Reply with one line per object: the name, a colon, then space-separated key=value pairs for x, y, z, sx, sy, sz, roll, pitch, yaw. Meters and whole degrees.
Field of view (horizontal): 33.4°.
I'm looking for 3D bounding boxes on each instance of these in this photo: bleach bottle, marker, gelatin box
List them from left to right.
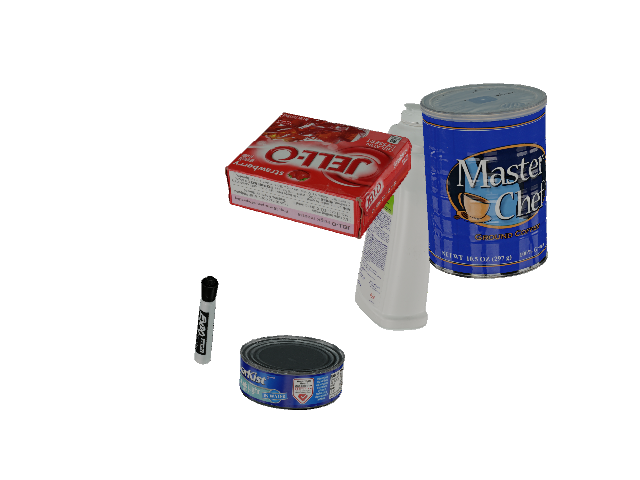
marker: x=-0.127 y=0.089 z=1.190 sx=0.020 sy=0.121 sz=0.020 roll=6 pitch=37 yaw=-5
gelatin box: x=0.000 y=-0.041 z=0.634 sx=0.089 sy=0.030 sz=0.073 roll=14 pitch=39 yaw=23
bleach bottle: x=0.096 y=-0.030 z=1.229 sx=0.068 sy=0.251 sz=0.103 roll=-2 pitch=21 yaw=-24

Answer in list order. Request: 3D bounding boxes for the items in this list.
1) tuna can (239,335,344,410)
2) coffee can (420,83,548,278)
tuna can: x=-0.024 y=0.107 z=0.872 sx=0.086 sy=0.034 sz=0.086 roll=3 pitch=14 yaw=-1
coffee can: x=0.139 y=-0.052 z=0.897 sx=0.103 sy=0.140 sz=0.103 roll=-5 pitch=21 yaw=2
